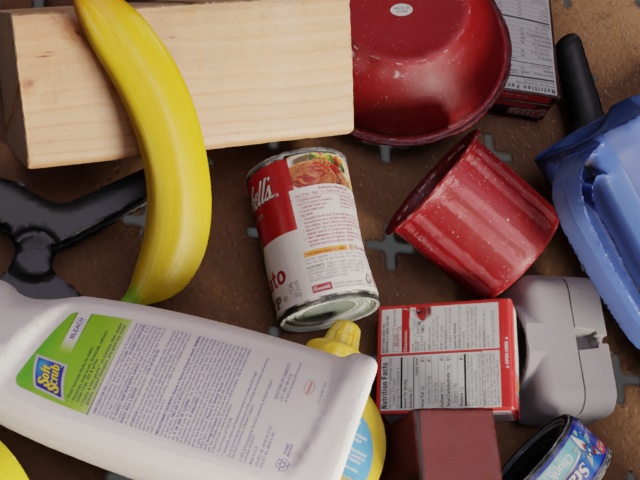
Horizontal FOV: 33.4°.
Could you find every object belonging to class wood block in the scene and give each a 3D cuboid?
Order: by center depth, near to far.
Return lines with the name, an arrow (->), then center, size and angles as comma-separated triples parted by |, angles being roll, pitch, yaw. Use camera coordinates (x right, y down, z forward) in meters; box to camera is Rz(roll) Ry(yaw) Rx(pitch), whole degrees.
wood block -> -0.091, -0.106, 0.673 | 0.205, 0.091, 0.090 | -9, 107, -22

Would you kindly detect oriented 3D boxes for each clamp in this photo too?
clamp -> -0.165, 0.003, 0.644 | 0.210, 0.036, 0.164 | 14, 71, -10
clamp -> 0.226, -0.068, 0.807 | 0.120, 0.039, 0.171 | 14, 70, -7

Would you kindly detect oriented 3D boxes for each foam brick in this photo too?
foam brick -> 0.068, 0.135, 0.643 | 0.051, 0.078, 0.053 | 3, 68, -18

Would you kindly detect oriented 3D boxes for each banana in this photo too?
banana -> -0.096, -0.048, 0.608 | 0.069, 0.037, 0.198 | -14, 106, -38

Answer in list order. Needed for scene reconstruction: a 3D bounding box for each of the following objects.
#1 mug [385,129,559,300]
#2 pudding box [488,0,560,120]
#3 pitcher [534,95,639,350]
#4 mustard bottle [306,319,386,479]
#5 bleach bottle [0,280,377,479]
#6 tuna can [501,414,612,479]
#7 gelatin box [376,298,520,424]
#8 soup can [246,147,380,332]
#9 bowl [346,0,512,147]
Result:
mug -> 0.107, -0.018, 0.725 | 0.081, 0.093, 0.117 | 41, 26, -4
pudding box -> 0.132, -0.152, 0.813 | 0.090, 0.039, 0.113 | 7, 67, -14
pitcher -> 0.247, 0.021, 0.703 | 0.149, 0.145, 0.243 | -28, 92, 2
mustard bottle -> -0.014, 0.132, 0.628 | 0.096, 0.058, 0.191 | 23, 62, -2
bleach bottle -> -0.103, 0.073, 0.578 | 0.251, 0.068, 0.102 | 19, 56, 6
tuna can -> 0.136, 0.148, 0.654 | 0.034, 0.086, 0.086 | 43, 61, 5
gelatin box -> 0.080, 0.078, 0.678 | 0.089, 0.030, 0.073 | -5, 64, 16
soup can -> -0.004, 0.001, 0.684 | 0.068, 0.069, 0.102 | -6, 70, -21
bowl -> 0.057, -0.148, 0.751 | 0.162, 0.055, 0.162 | -1, 67, 2
